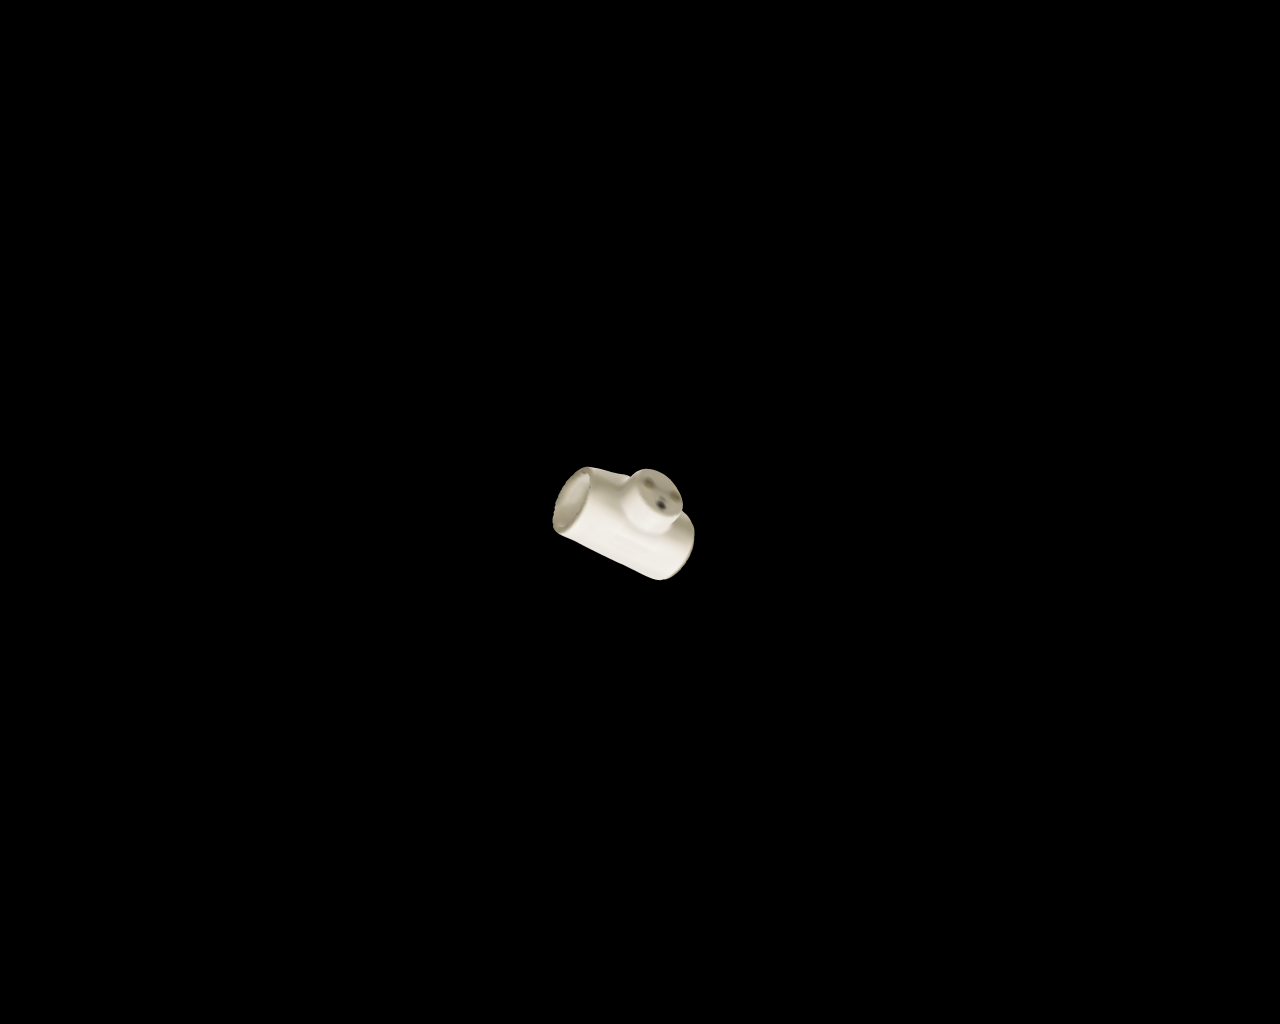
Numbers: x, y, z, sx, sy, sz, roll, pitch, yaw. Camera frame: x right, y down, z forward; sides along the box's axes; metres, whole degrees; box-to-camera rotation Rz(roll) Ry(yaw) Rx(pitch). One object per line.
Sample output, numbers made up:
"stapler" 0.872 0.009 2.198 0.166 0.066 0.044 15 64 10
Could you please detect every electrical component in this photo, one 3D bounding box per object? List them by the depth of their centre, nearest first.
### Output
"electrical component" 0.001 -0.003 0.650 0.077 0.043 0.079 26 -49 -25
